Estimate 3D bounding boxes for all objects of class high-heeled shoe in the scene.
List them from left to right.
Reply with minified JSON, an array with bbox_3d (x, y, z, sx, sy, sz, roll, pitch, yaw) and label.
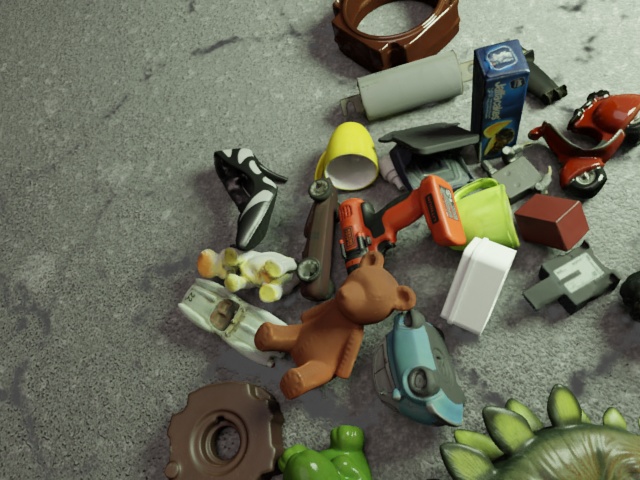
[{"bbox_3d":[-0.141,-0.077,0.877,0.145,0.086,0.249,18,34,1],"label":"high-heeled shoe"}]

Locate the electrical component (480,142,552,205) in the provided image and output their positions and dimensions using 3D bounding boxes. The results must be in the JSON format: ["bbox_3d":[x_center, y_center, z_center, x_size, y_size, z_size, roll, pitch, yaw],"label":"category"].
[{"bbox_3d":[0.303,-0.100,0.818,0.078,0.045,0.102,-24,61,3],"label":"electrical component"}]

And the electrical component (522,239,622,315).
[{"bbox_3d":[0.335,0.061,0.732,0.119,0.047,0.075,-34,61,-1],"label":"electrical component"}]

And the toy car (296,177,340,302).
[{"bbox_3d":[-0.002,-0.003,0.836,0.053,0.089,0.202,-3,64,20],"label":"toy car"}]

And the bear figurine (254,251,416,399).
[{"bbox_3d":[0.023,0.109,0.727,0.195,0.132,0.120,-52,55,26],"label":"bear figurine"}]

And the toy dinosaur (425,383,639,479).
[{"bbox_3d":[0.230,0.284,0.593,0.471,0.105,0.199,-23,62,-16],"label":"toy dinosaur"}]

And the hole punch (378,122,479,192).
[{"bbox_3d":[0.176,-0.128,0.843,0.142,0.092,0.116,-16,31,-11],"label":"hole punch"}]

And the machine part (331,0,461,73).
[{"bbox_3d":[0.137,-0.410,0.989,0.201,0.087,0.201,-43,61,-7],"label":"machine part"}]

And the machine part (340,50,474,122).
[{"bbox_3d":[0.153,-0.263,0.920,0.243,0.079,0.079,-13,63,10],"label":"machine part"}]

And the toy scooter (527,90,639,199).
[{"bbox_3d":[0.398,-0.159,0.804,0.184,0.075,0.135,-48,62,-3],"label":"toy scooter"}]

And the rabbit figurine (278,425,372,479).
[{"bbox_3d":[-0.003,0.308,0.646,0.121,0.170,0.159,-16,62,10],"label":"rabbit figurine"}]

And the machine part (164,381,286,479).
[{"bbox_3d":[-0.134,0.286,0.760,0.179,0.056,0.179,-6,63,12],"label":"machine part"}]

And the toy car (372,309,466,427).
[{"bbox_3d":[0.119,0.175,0.714,0.103,0.109,0.162,-29,50,22],"label":"toy car"}]

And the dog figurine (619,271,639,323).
[{"bbox_3d":[0.492,0.053,0.662,0.192,0.108,0.219,24,79,22],"label":"dog figurine"}]

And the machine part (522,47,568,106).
[{"bbox_3d":[0.346,-0.274,0.893,0.084,0.039,0.139,-33,59,-10],"label":"machine part"}]

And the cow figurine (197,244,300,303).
[{"bbox_3d":[-0.109,0.043,0.851,0.168,0.098,0.068,13,102,28],"label":"cow figurine"}]

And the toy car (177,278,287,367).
[{"bbox_3d":[-0.132,0.126,0.834,0.202,0.056,0.073,25,75,25],"label":"toy car"}]

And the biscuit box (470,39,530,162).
[{"bbox_3d":[0.258,-0.196,0.786,0.059,0.202,0.063,-11,65,9],"label":"biscuit box"}]
